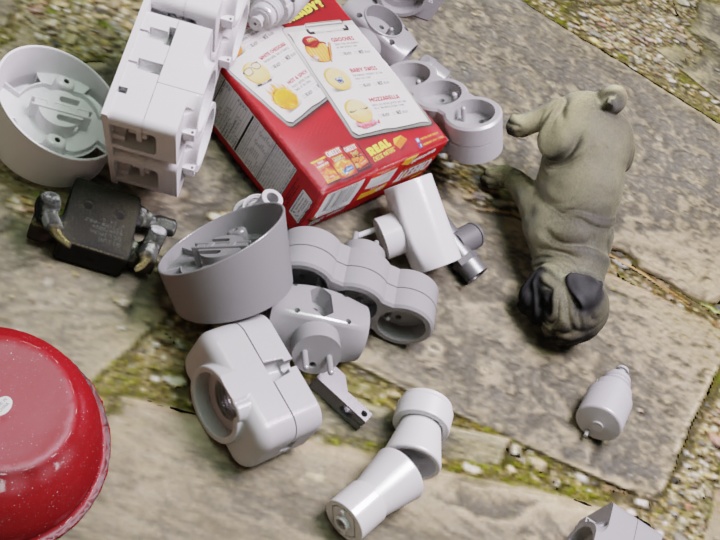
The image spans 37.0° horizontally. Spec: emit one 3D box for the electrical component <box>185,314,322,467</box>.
[{"bbox_3d":[-0.079,0.086,0.757,0.059,0.053,0.095,-19,69,-38],"label":"electrical component"}]

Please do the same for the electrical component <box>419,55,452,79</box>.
[{"bbox_3d":[0.077,-0.181,1.052,0.061,0.035,0.035,37,47,-5],"label":"electrical component"}]

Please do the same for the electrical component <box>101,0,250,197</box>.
[{"bbox_3d":[-0.129,-0.160,0.796,0.060,0.105,0.186,15,68,-3],"label":"electrical component"}]

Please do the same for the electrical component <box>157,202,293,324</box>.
[{"bbox_3d":[-0.096,-0.006,0.780,0.099,0.064,0.099,-9,27,5],"label":"electrical component"}]

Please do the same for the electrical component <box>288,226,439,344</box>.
[{"bbox_3d":[0.000,0.000,0.866,0.138,0.052,0.073,23,49,-15],"label":"electrical component"}]

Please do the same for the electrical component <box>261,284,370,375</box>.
[{"bbox_3d":[-0.034,0.051,0.803,0.077,0.043,0.079,13,32,-16],"label":"electrical component"}]

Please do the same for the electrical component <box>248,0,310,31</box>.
[{"bbox_3d":[-0.070,-0.222,0.895,0.040,0.040,0.078,35,46,-4],"label":"electrical component"}]

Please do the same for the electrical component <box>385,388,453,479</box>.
[{"bbox_3d":[0.045,0.123,0.810,0.045,0.045,0.055,29,48,-10],"label":"electrical component"}]

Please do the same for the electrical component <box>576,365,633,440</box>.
[{"bbox_3d":[0.214,0.110,0.922,0.040,0.040,0.078,39,47,-1],"label":"electrical component"}]

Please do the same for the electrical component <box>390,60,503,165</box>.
[{"bbox_3d":[0.076,-0.133,0.991,0.052,0.073,0.138,-31,48,-23],"label":"electrical component"}]

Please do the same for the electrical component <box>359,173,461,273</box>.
[{"bbox_3d":[0.036,-0.033,0.911,0.079,0.043,0.077,-20,93,-8],"label":"electrical component"}]

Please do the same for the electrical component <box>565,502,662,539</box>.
[{"bbox_3d":[0.184,0.228,0.814,0.056,0.050,0.089,34,48,-6],"label":"electrical component"}]

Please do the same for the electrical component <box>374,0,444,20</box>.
[{"bbox_3d":[0.011,-0.327,1.068,0.186,0.105,0.060,15,52,-21],"label":"electrical component"}]

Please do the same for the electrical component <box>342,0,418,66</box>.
[{"bbox_3d":[0.005,-0.216,1.027,0.077,0.044,0.079,40,46,0],"label":"electrical component"}]

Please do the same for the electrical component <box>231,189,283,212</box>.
[{"bbox_3d":[-0.080,-0.039,0.840,0.043,0.062,0.043,15,52,-21],"label":"electrical component"}]

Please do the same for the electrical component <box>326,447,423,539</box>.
[{"bbox_3d":[0.008,0.162,0.765,0.065,0.044,0.044,-33,79,-37],"label":"electrical component"}]

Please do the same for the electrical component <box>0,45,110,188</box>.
[{"bbox_3d":[-0.227,-0.113,0.804,0.099,0.064,0.099,16,52,-21],"label":"electrical component"}]
